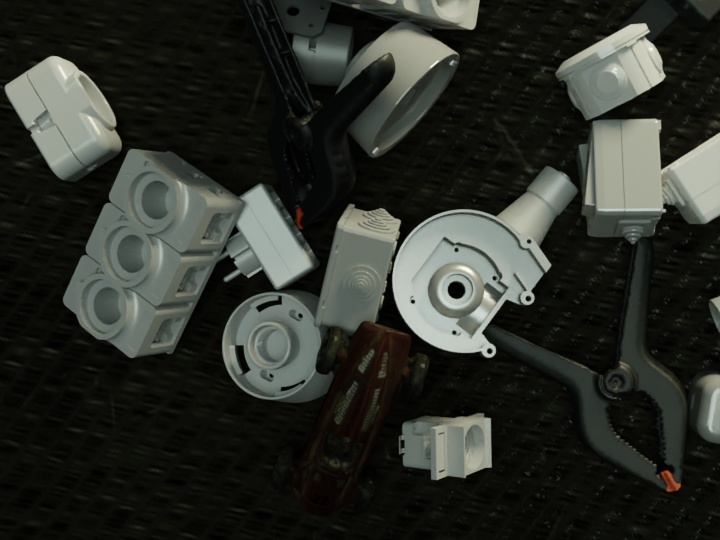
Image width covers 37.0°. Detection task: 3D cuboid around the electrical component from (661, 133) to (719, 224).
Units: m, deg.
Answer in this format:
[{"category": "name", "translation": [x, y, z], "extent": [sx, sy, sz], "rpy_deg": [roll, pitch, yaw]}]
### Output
[{"category": "electrical component", "translation": [0.288, -0.073, 0.870], "extent": [0.096, 0.062, 0.061], "rpy_deg": [-33, 89, 6]}]

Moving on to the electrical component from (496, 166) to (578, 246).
[{"category": "electrical component", "translation": [0.150, -0.053, 0.896], "extent": [0.044, 0.044, 0.065], "rpy_deg": [40, 91, 3]}]

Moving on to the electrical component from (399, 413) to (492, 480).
[{"category": "electrical component", "translation": [0.071, 0.145, 0.895], "extent": [0.064, 0.081, 0.042], "rpy_deg": [-1, 91, 35]}]

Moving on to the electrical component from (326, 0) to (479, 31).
[{"category": "electrical component", "translation": [0.022, -0.254, 0.825], "extent": [0.060, 0.186, 0.105], "rpy_deg": [13, 97, 44]}]

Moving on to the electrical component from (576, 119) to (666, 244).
[{"category": "electrical component", "translation": [0.208, -0.067, 0.866], "extent": [0.061, 0.061, 0.096], "rpy_deg": [0, 74, 5]}]

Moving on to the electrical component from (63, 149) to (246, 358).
[{"category": "electrical component", "translation": [-0.175, -0.014, 0.891], "extent": [0.089, 0.062, 0.150], "rpy_deg": [34, 107, 22]}]

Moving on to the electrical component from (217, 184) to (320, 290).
[{"category": "electrical component", "translation": [-0.089, -0.019, 0.916], "extent": [0.076, 0.047, 0.083], "rpy_deg": [-32, 89, 6]}]

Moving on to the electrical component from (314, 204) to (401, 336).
[{"category": "electrical component", "translation": [0.000, 0.000, 0.882], "extent": [0.048, 0.099, 0.099], "rpy_deg": [14, 104, 2]}]

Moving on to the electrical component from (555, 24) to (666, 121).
[{"category": "electrical component", "translation": [0.203, -0.160, 0.867], "extent": [0.080, 0.080, 0.051], "rpy_deg": [-29, 95, 6]}]

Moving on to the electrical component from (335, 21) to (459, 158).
[{"category": "electrical component", "translation": [0.022, -0.152, 0.872], "extent": [0.060, 0.108, 0.108], "rpy_deg": [42, 95, 9]}]

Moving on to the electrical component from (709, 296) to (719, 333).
[{"category": "electrical component", "translation": [0.338, 0.046, 0.880], "extent": [0.077, 0.043, 0.079], "rpy_deg": [-23, 90, 6]}]

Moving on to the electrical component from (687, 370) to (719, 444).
[{"category": "electrical component", "translation": [0.321, 0.117, 0.876], "extent": [0.095, 0.059, 0.053], "rpy_deg": [9, 93, 5]}]

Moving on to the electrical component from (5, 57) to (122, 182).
[{"category": "electrical component", "translation": [-0.250, -0.132, 0.923], "extent": [0.059, 0.054, 0.095], "rpy_deg": [-31, 89, 6]}]

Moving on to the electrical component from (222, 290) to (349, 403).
[{"category": "electrical component", "translation": [-0.065, 0.065, 0.921], "extent": [0.099, 0.064, 0.099], "rpy_deg": [-1, 86, 18]}]

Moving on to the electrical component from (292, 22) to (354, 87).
[{"category": "electrical component", "translation": [-0.031, -0.181, 0.901], "extent": [0.047, 0.055, 0.055], "rpy_deg": [7, 93, 2]}]
